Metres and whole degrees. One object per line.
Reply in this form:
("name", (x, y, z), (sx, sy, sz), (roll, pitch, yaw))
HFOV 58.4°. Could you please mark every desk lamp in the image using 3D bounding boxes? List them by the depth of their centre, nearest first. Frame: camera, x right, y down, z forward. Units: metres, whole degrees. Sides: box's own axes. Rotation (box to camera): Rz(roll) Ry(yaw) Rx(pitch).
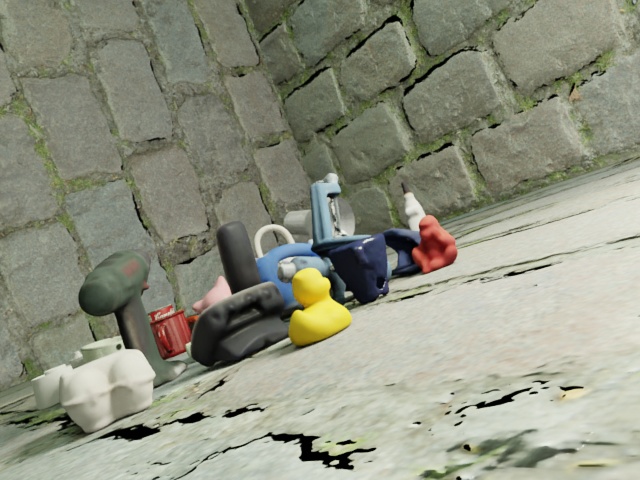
("desk lamp", (0.001, 0.015, 1.396), (0.202, 0.213, 0.118), (-21, -1, 43))

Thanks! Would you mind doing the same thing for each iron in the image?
("iron", (-0.040, 0.066, 1.171), (0.259, 0.141, 0.118), (-20, -1, -42))

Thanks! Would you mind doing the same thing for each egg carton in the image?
("egg carton", (-0.257, 0.179, 0.693), (0.107, 0.069, 0.150), (-20, -1, -29))

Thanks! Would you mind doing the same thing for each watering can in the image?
("watering can", (-0.085, 0.056, 1.312), (0.101, 0.194, 0.172), (-20, 0, -35))

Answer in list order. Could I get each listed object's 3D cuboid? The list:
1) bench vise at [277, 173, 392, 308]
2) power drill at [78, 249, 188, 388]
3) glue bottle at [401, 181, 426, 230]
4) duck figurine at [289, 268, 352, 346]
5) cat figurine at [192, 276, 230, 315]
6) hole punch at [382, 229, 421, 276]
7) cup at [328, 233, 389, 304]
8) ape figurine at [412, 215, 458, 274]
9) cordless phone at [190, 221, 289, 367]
("bench vise", (0.018, 0.000, 0.960), (0.121, 0.220, 0.208), (-21, 0, 36))
("power drill", (-0.274, 0.113, 0.855), (0.075, 0.208, 0.229), (-20, 0, 0))
("glue bottle", (0.201, -0.041, 1.189), (0.037, 0.173, 0.078), (-20, 0, 18))
("duck figurine", (-0.010, 0.079, 0.716), (0.077, 0.086, 0.105), (-21, -1, 27))
("cat figurine", (-0.142, 0.114, 0.948), (0.127, 0.118, 0.067), (-21, 0, 24))
("hole punch", (0.174, 0.012, 1.076), (0.101, 0.091, 0.108), (-20, -1, -20))
("cup", (0.068, 0.047, 0.863), (0.091, 0.095, 0.118), (-20, 0, 1))
("ape figurine", (0.193, 0.003, 0.979), (0.077, 0.092, 0.076), (-21, -1, 42))
("cordless phone", (-0.131, 0.072, 0.808), (0.094, 0.185, 0.148), (-21, 0, 39))
